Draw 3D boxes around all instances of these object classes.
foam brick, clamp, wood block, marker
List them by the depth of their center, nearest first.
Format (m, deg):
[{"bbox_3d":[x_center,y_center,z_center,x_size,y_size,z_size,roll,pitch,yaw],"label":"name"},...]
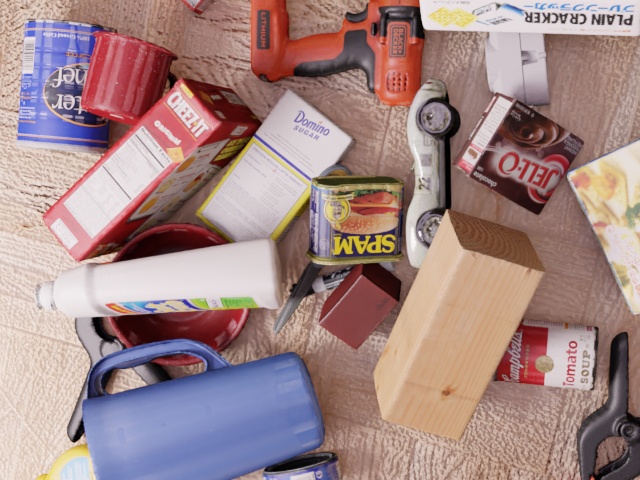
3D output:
[{"bbox_3d":[0.135,0.086,1.073,0.090,0.090,0.206,17,115,-11],"label":"wood block"},{"bbox_3d":[0.313,0.182,1.101,0.120,0.039,0.171,41,101,9],"label":"clamp"},{"bbox_3d":[0.043,0.067,1.142,0.053,0.051,0.078,37,112,-9],"label":"foam brick"},{"bbox_3d":[0.023,0.042,1.174,0.121,0.020,0.020,-18,89,14],"label":"marker"},{"bbox_3d":[-0.222,0.129,1.229,0.165,0.036,0.210,-3,92,14],"label":"clamp"}]

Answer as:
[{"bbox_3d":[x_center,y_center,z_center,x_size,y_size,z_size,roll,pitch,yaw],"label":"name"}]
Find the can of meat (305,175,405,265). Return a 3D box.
[{"bbox_3d":[0.038,-0.022,1.116,0.102,0.057,0.084,-2,104,-17],"label":"can of meat"}]

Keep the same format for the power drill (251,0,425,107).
[{"bbox_3d":[0.021,-0.237,1.140,0.188,0.057,0.184,3,94,14],"label":"power drill"}]

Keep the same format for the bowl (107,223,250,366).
[{"bbox_3d":[-0.157,0.055,1.185,0.162,0.055,0.162,-1,102,-7],"label":"bowl"}]

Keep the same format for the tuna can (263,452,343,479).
[{"bbox_3d":[-0.019,0.258,1.161,0.086,0.086,0.034,-13,88,14],"label":"tuna can"}]

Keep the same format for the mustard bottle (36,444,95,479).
[{"bbox_3d":[-0.254,0.283,1.234,0.192,0.058,0.096,-10,95,14],"label":"mustard bottle"}]

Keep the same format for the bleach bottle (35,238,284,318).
[{"bbox_3d":[-0.167,0.047,1.112,0.251,0.102,0.068,-6,76,1],"label":"bleach bottle"}]

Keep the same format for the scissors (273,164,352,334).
[{"bbox_3d":[-0.008,0.001,1.148,0.202,0.016,0.096,-45,113,-1],"label":"scissors"}]

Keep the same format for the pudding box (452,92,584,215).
[{"bbox_3d":[0.202,-0.087,1.083,0.113,0.039,0.090,25,100,-32],"label":"pudding box"}]

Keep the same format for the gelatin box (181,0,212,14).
[{"bbox_3d":[-0.135,-0.309,1.189,0.073,0.030,0.089,44,103,8],"label":"gelatin box"}]

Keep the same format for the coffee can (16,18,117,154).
[{"bbox_3d":[-0.283,-0.170,1.195,0.103,0.102,0.140,6,94,13],"label":"coffee can"}]

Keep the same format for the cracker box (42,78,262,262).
[{"bbox_3d":[-0.175,-0.075,1.142,0.214,0.164,0.072,-42,85,12],"label":"cracker box"}]

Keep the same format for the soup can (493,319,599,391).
[{"bbox_3d":[0.233,0.118,1.102,0.102,0.068,0.068,5,94,13],"label":"soup can"}]

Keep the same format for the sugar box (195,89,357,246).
[{"bbox_3d":[-0.048,-0.068,1.173,0.093,0.048,0.176,40,98,7],"label":"sugar box"}]

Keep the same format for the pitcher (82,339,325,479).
[{"bbox_3d":[-0.126,0.191,1.136,0.242,0.145,0.149,-16,122,-8],"label":"pitcher"}]

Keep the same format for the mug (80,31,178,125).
[{"bbox_3d":[-0.199,-0.167,1.145,0.093,0.117,0.081,14,88,39],"label":"mug"}]
